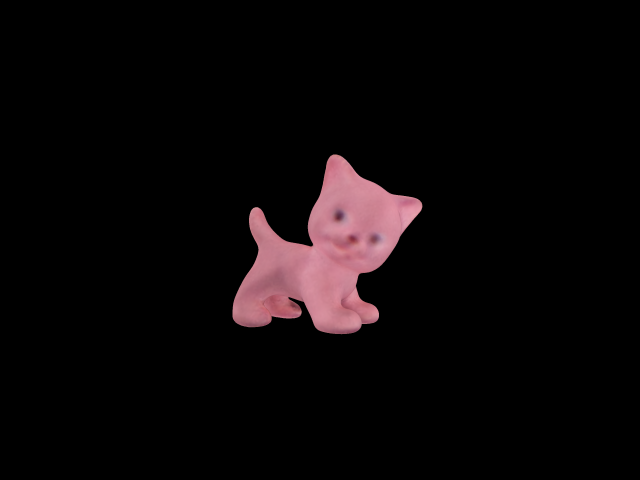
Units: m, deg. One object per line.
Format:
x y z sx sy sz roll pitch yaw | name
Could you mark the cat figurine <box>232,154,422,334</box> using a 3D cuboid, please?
0.004 0.001 0.400 0.127 0.118 0.067 0 0 24 | cat figurine
